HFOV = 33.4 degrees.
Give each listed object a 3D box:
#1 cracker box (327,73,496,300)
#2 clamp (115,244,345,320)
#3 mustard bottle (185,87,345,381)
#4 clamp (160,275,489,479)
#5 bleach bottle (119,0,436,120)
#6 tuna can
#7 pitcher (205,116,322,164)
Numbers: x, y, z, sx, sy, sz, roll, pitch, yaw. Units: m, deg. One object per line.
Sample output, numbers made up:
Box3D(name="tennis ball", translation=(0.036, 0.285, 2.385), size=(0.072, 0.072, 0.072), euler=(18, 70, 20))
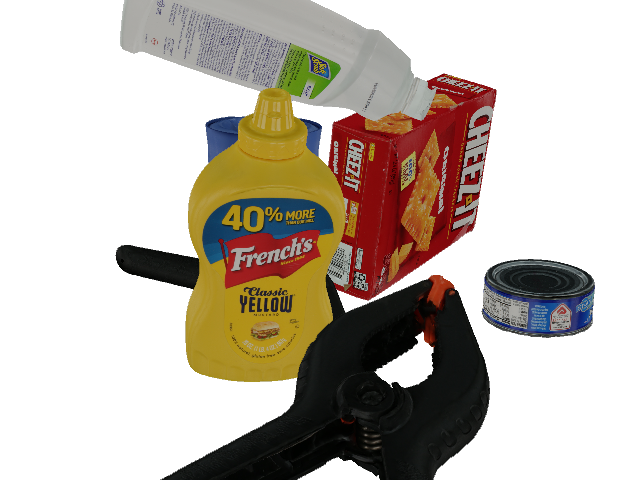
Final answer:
Box3D(name="cracker box", translation=(0.087, -0.056, 1.037), size=(0.072, 0.164, 0.213), euler=(22, 31, 29))
Box3D(name="clamp", translation=(-0.062, 0.036, 0.926), size=(0.164, 0.210, 0.036), euler=(-30, -26, -33))
Box3D(name="mustard bottle", translation=(-0.034, -0.003, 0.660), size=(0.096, 0.192, 0.058), euler=(0, 31, -8))
Box3D(name="clamp", translation=(0.026, 0.080, 0.418), size=(0.120, 0.039, 0.171), euler=(29, 50, 21))
Box3D(name="bleach bottle", translation=(-0.031, -0.152, 0.853), size=(0.251, 0.068, 0.103), euler=(22, -31, -3))
Box3D(name="tuna can", translation=(0.170, 0.043, 0.832), size=(0.086, 0.034, 0.086), euler=(0, 19, 0))
Box3D(name="pitcher", translation=(-0.068, -0.020, 1.242), size=(0.145, 0.243, 0.148), euler=(15, 20, 39))
